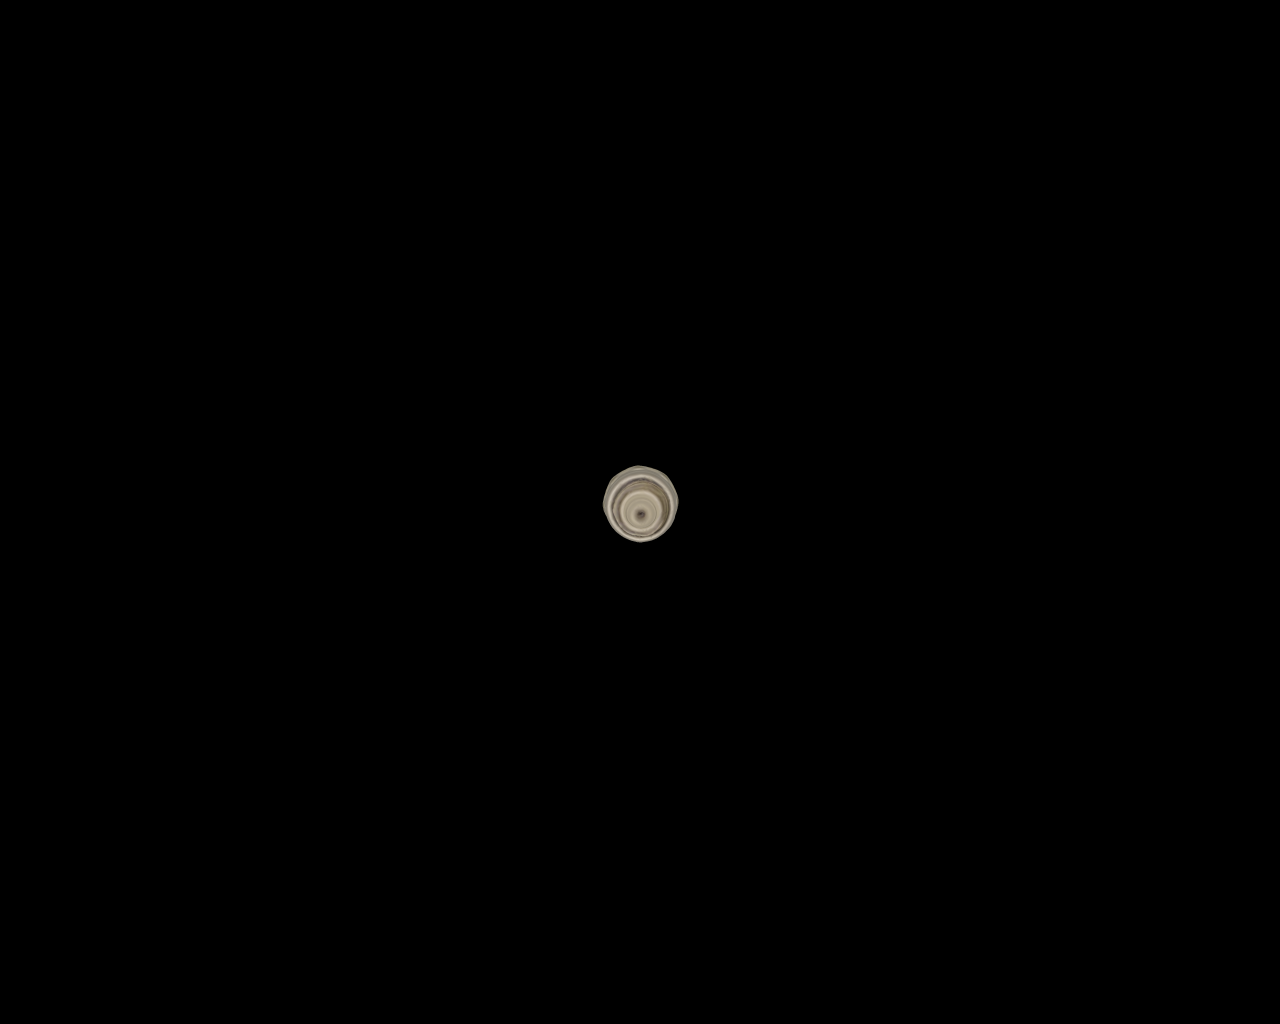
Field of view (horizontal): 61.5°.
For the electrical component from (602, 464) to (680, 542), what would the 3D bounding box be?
[{"bbox_3d":[0.001,-0.003,0.650,0.048,0.048,0.062,0,8,0],"label":"electrical component"}]
